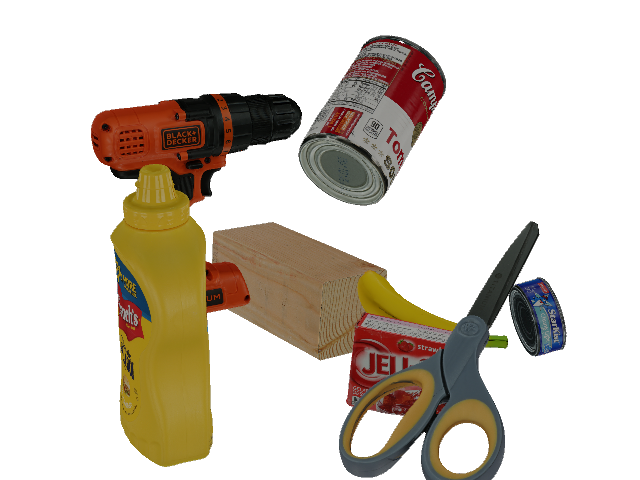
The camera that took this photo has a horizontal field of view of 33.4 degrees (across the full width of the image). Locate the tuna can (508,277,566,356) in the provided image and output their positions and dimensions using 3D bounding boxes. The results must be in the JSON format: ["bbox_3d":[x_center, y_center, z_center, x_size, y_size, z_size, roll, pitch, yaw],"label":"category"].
[{"bbox_3d":[0.245,0.087,1.210,0.033,0.086,0.086,-15,2,-7],"label":"tuna can"}]

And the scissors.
[{"bbox_3d":[0.094,0.066,0.596,0.201,0.016,0.096,-40,48,-23],"label":"scissors"}]

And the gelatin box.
[{"bbox_3d":[0.068,0.103,0.847,0.089,0.073,0.030,11,23,13],"label":"gelatin box"}]

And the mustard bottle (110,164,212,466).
[{"bbox_3d":[-0.103,0.043,0.690,0.058,0.192,0.096,-8,26,-21],"label":"mustard bottle"}]

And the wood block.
[{"bbox_3d":[-0.029,0.052,1.201,0.090,0.090,0.206,-9,21,-38],"label":"wood block"}]

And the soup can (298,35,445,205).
[{"bbox_3d":[0.036,-0.083,0.738,0.068,0.102,0.068,23,-30,14],"label":"soup can"}]

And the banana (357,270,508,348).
[{"bbox_3d":[0.089,0.075,1.054,0.069,0.037,0.198,2,19,-42],"label":"banana"}]

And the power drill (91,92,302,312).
[{"bbox_3d":[-0.101,-0.033,0.918,0.184,0.188,0.057,-9,21,-24],"label":"power drill"}]
